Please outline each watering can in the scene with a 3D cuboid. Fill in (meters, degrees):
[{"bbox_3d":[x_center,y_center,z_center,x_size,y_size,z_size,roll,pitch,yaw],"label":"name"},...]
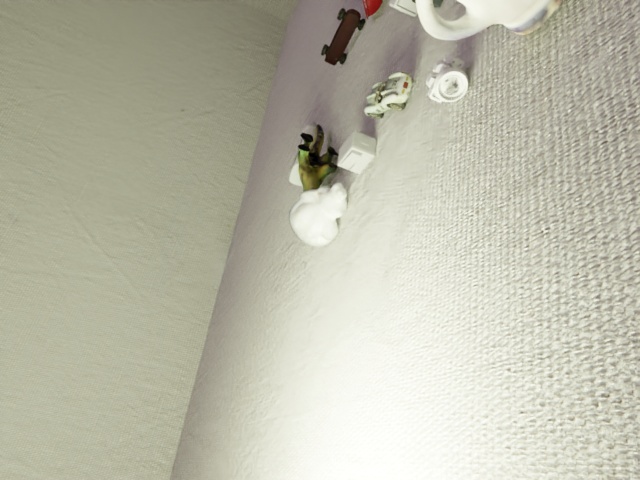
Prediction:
[{"bbox_3d":[0.254,-0.410,0.649,0.342,0.223,0.106,-63,37,22],"label":"watering can"}]

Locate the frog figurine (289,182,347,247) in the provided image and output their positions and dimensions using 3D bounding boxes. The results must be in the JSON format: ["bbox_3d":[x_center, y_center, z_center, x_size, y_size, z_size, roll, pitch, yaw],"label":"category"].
[{"bbox_3d":[0.004,-0.062,1.241,0.157,0.123,0.139,-37,70,48],"label":"frog figurine"}]

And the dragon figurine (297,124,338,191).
[{"bbox_3d":[-0.033,-0.174,1.515,0.419,0.122,0.238,-82,9,-62],"label":"dragon figurine"}]
